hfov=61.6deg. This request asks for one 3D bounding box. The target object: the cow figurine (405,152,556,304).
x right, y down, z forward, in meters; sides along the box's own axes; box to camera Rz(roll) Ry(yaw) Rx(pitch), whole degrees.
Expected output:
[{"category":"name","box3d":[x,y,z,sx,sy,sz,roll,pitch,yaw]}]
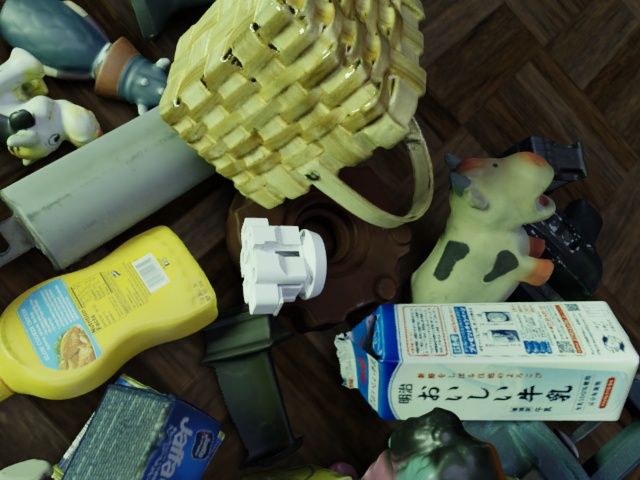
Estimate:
[{"category":"cow figurine","box3d":[0.145,0.003,0.501,0.127,0.194,0.085,26,31,-5]}]

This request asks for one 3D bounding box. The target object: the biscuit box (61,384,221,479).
[{"category":"biscuit box","box3d":[-0.133,0.192,0.323,0.059,0.063,0.202,56,45,-48]}]

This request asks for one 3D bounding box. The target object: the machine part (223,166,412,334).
[{"category":"machine part","box3d":[-0.001,-0.002,0.512,0.179,0.056,0.179,5,73,-17]}]

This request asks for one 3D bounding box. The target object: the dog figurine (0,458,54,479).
[{"category":"dog figurine","box3d":[-0.252,0.238,0.342,0.121,0.173,0.190,-13,107,-56]}]

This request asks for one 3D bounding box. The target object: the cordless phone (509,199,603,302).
[{"category":"cordless phone","box3d":[0.261,-0.015,0.611,0.146,0.088,0.184,46,54,-2]}]

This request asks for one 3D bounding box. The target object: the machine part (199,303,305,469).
[{"category":"machine part","box3d":[-0.055,0.121,0.455,0.084,0.039,0.138,-15,88,14]}]

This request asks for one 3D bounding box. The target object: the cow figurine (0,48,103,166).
[{"category":"cow figurine","box3d":[-0.270,-0.112,0.438,0.167,0.068,0.098,35,69,-6]}]

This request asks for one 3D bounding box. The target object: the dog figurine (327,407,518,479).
[{"category":"dog figurine","box3d":[0.088,0.218,0.394,0.108,0.219,0.191,-13,79,-20]}]

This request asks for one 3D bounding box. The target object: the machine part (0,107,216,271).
[{"category":"machine part","box3d":[-0.167,-0.051,0.454,0.243,0.079,0.079,-39,91,-25]}]

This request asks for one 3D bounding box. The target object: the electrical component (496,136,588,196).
[{"category":"electrical component","box3d":[0.231,-0.082,0.611,0.119,0.075,0.047,1,74,-16]}]

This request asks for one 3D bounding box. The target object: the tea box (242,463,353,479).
[{"category":"tea box","box3d":[-0.011,0.268,0.409,0.068,0.098,0.169,-1,74,-21]}]

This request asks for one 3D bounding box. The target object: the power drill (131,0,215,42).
[{"category":"power drill","box3d":[-0.066,-0.239,0.485,0.207,0.232,0.085,-18,117,-5]}]

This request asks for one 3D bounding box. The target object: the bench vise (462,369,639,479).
[{"category":"bench vise","box3d":[0.235,0.215,0.491,0.240,0.128,0.224,-37,70,-7]}]

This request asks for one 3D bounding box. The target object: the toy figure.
[{"category":"toy figure","box3d":[-0.202,-0.165,0.484,0.154,0.064,0.058,26,30,-17]}]
